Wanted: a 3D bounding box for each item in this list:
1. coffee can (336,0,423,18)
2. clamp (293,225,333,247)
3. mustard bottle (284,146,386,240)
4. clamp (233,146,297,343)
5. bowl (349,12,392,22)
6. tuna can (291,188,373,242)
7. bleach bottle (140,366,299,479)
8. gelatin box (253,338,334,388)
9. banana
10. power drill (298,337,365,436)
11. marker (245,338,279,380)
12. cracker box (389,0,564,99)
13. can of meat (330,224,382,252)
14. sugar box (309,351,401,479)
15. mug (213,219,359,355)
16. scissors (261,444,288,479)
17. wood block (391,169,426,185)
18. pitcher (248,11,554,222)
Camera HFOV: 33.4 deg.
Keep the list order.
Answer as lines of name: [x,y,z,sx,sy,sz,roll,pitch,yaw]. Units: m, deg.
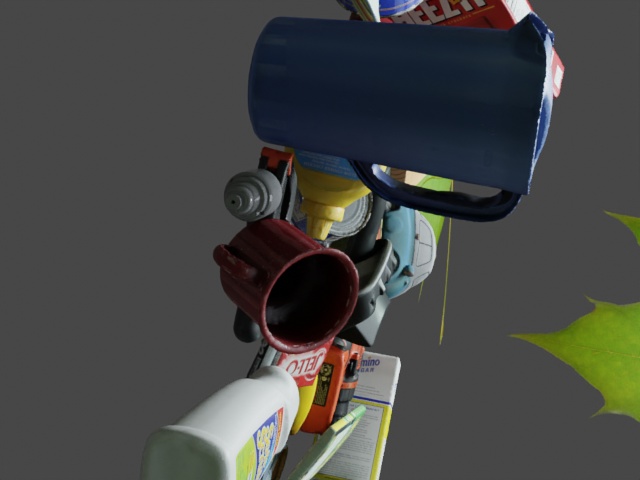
coffee can: [0.057,-0.303,1.037,0.140,0.103,0.102,82,21,-55]
clamp: [-0.007,0.001,1.119,0.164,0.036,0.210,88,18,-54]
mustard bottle: [0.019,-0.094,0.985,0.058,0.096,0.191,-25,129,-85]
clamp: [-0.047,0.004,0.934,0.120,0.039,0.171,-75,169,-48]
bowl: [0.064,-0.173,1.146,0.162,0.055,0.162,180,-90,-81]
tuna can: [0.008,-0.042,1.048,0.034,0.086,0.086,-20,-130,53]
bleach bottle: [-0.066,0.156,0.866,0.250,0.068,0.102,-40,141,-70]
gelatin box: [-0.024,0.107,1.035,0.089,0.030,0.073,7,110,-60]
banana: [-0.030,0.133,1.122,0.069,0.037,0.198,-44,149,-24]
power drill: [0.009,0.169,1.278,0.187,0.057,0.184,-34,134,-76]
marker: [-0.042,0.091,0.982,0.121,0.020,0.020,-65,170,10]
cracker box: [0.173,-0.241,1.283,0.213,0.164,0.072,51,41,-33]
can of meat: [0.045,-0.003,1.319,0.084,0.057,0.102,-68,163,-57]
sugar box: [0.045,0.234,1.399,0.048,0.093,0.176,74,28,-67]
mug: [-0.037,0.030,0.857,0.117,0.082,0.093,19,101,-40]
scissors: [-0.066,0.248,1.078,0.201,0.016,0.096,-51,146,-67]
wood block: [0.082,-0.115,1.327,0.206,0.090,0.091,-40,138,-72]
pitcher: [0.068,-0.110,0.891,0.145,0.243,0.149,47,53,-75]
